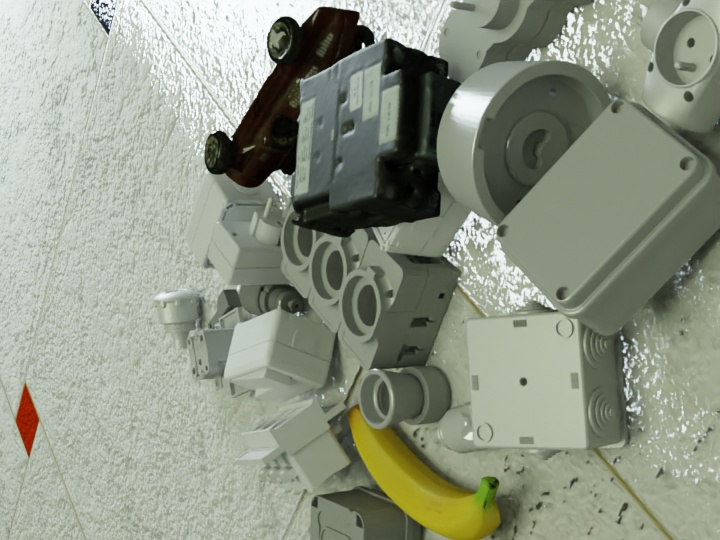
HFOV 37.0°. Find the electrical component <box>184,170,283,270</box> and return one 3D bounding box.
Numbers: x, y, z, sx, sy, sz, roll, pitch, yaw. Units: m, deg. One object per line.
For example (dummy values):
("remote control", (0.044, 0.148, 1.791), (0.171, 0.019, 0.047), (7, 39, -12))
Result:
("electrical component", (-0.125, -0.045, 1.024), (0.061, 0.062, 0.096), (54, 132, 39))

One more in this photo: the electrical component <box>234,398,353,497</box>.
("electrical component", (-0.053, 0.148, 0.896), (0.063, 0.079, 0.121), (57, 161, -1))

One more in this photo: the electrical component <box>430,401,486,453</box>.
("electrical component", (0.072, 0.114, 0.768), (0.061, 0.035, 0.035), (-28, 68, 55))

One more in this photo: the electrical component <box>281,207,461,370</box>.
("electrical component", (0.000, 0.000, 0.845), (0.150, 0.062, 0.089), (47, 127, 44))

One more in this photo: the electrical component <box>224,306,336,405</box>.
("electrical component", (-0.075, 0.079, 0.940), (0.096, 0.062, 0.061), (-23, 50, 53))

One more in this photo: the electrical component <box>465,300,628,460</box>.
("electrical component", (0.115, 0.069, 0.675), (0.100, 0.048, 0.099), (-7, 85, 41))

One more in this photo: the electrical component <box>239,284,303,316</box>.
("electrical component", (-0.078, 0.026, 0.976), (0.078, 0.040, 0.040), (14, 102, 54))

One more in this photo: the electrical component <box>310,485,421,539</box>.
("electrical component", (0.004, 0.234, 0.848), (0.078, 0.057, 0.113), (6, 96, 55))

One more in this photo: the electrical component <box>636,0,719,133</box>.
("electrical component", (0.182, -0.129, 0.596), (0.079, 0.044, 0.077), (53, 132, 40))

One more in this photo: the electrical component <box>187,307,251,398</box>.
("electrical component", (-0.130, 0.080, 1.032), (0.042, 0.064, 0.081), (-30, 66, 50))

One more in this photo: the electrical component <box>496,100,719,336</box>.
("electrical component", (0.143, -0.030, 0.607), (0.113, 0.057, 0.078), (-48, 48, 12))

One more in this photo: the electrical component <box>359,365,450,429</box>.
("electrical component", (0.033, 0.094, 0.804), (0.045, 0.055, 0.045), (1, 91, 55))

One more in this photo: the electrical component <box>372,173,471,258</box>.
("electrical component", (0.039, -0.063, 0.794), (0.061, 0.061, 0.096), (-59, 39, 35))

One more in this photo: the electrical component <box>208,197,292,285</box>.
("electrical component", (-0.079, -0.031, 0.939), (0.047, 0.083, 0.075), (49, 129, 43))

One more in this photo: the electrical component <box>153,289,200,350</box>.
("electrical component", (-0.192, 0.052, 1.139), (0.048, 0.048, 0.062), (1, 98, 55))

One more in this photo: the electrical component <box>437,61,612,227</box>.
("electrical component", (0.099, -0.078, 0.667), (0.060, 0.108, 0.108), (29, 114, 58))

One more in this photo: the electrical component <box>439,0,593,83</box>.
("electrical component", (0.092, -0.174, 0.699), (0.138, 0.074, 0.052), (-43, 56, 47))
